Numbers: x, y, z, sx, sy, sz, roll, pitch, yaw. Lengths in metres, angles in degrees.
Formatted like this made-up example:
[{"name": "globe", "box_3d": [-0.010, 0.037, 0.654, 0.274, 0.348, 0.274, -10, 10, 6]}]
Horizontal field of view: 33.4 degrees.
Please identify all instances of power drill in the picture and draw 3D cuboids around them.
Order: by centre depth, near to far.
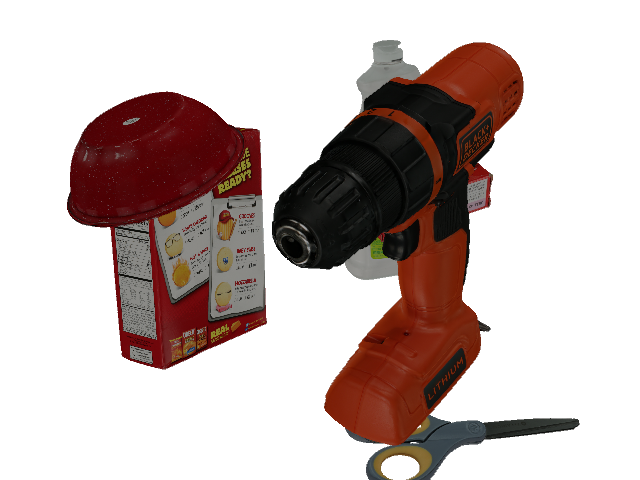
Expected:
[{"name": "power drill", "box_3d": [0.040, 0.012, 0.537, 0.057, 0.188, 0.184, 25, 43, 27]}]

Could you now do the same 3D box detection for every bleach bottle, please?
[{"name": "bleach bottle", "box_3d": [0.070, -0.087, 1.150, 0.102, 0.251, 0.068, -10, 23, -12]}]

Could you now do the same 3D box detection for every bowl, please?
[{"name": "bowl", "box_3d": [-0.146, -0.078, 0.889, 0.162, 0.055, 0.162, -15, 31, 9]}]

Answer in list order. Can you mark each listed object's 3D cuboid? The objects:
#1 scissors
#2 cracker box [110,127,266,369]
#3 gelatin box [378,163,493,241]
[{"name": "scissors", "box_3d": [0.120, 0.173, 0.882, 0.201, 0.016, 0.096, 7, 41, -1]}, {"name": "cracker box", "box_3d": [-0.132, 0.002, 1.078, 0.072, 0.214, 0.163, 8, 18, 35]}, {"name": "gelatin box", "box_3d": [0.062, -0.041, 0.738, 0.089, 0.030, 0.073, -19, 40, -19]}]
